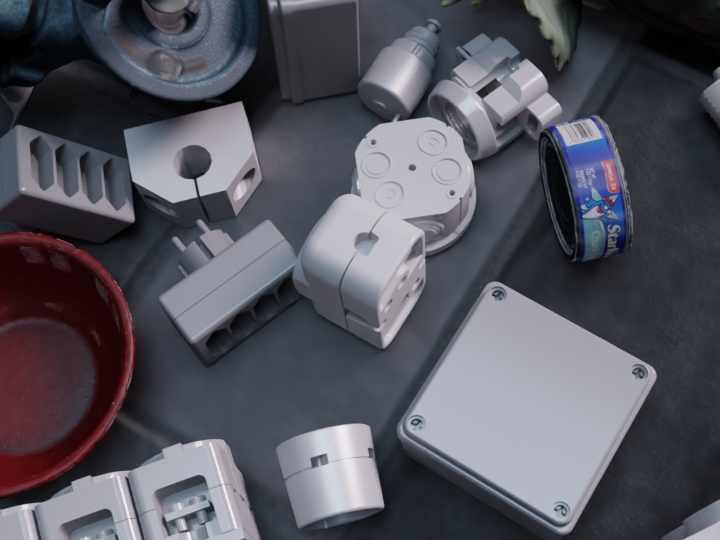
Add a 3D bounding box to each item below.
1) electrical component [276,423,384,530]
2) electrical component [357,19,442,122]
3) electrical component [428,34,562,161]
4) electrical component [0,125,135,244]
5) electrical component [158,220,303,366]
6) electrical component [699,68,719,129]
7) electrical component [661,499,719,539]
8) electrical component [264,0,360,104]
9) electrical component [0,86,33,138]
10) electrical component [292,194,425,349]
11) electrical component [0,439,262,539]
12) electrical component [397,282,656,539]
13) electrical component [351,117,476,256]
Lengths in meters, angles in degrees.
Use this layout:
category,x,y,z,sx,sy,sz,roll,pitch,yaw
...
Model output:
category,x,y,z,sx,sy,sz,roll,pitch,yaw
electrical component,-0.016,0.118,0.608,0.055,0.055,0.047,-14,71,-2
electrical component,0.031,-0.135,0.717,0.040,0.040,0.078,28,71,14
electrical component,0.081,-0.107,0.693,0.057,0.058,0.078,-37,70,-14
electrical component,-0.200,-0.045,0.682,0.076,0.083,0.047,-27,62,35
electrical component,-0.087,0.001,0.665,0.083,0.047,0.075,-37,70,-11
electrical component,0.252,-0.097,0.684,0.043,0.043,0.081,-27,68,-7
electrical component,0.156,0.169,0.547,0.186,0.105,0.060,-24,68,-6
electrical component,-0.035,-0.184,0.705,0.056,0.108,0.108,-10,67,-3
electrical component,-0.287,-0.133,0.726,0.105,0.060,0.186,13,69,9
electrical component,0.000,0.000,0.633,0.059,0.095,0.053,29,72,15
electrical component,-0.135,0.148,0.584,0.150,0.089,0.061,-19,68,-4
electrical component,0.094,0.081,0.614,0.109,0.056,0.108,30,72,15
electrical component,0.033,-0.053,0.676,0.080,0.051,0.080,-1,67,3
